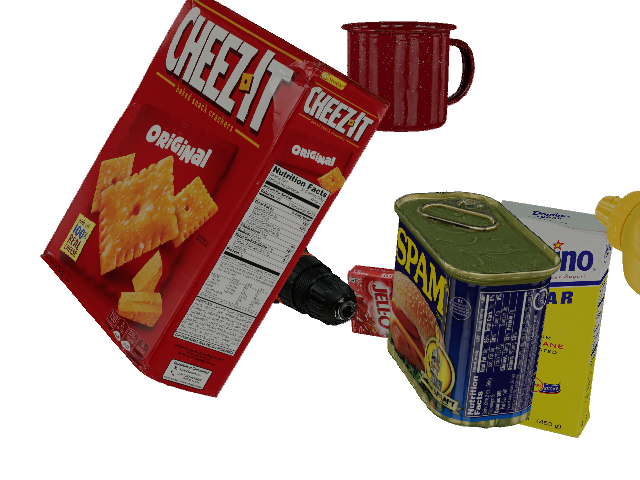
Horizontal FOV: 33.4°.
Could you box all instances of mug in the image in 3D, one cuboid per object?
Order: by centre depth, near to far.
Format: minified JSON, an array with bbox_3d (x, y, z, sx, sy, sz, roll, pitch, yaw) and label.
[{"bbox_3d":[0.074,-0.136,0.875,0.117,0.081,0.093,-8,17,-25],"label":"mug"}]

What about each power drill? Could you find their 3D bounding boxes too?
[{"bbox_3d":[-0.083,0.052,0.948,0.187,0.057,0.185,-17,25,-28],"label":"power drill"}]

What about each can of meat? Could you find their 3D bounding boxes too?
[{"bbox_3d":[0.071,0.032,0.529,0.057,0.084,0.102,-3,24,-15],"label":"can of meat"}]

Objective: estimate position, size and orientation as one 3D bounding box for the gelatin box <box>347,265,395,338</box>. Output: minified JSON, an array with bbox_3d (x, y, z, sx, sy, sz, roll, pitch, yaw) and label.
[{"bbox_3d":[0.074,0.077,1.332,0.073,0.089,0.030,7,30,23],"label":"gelatin box"}]

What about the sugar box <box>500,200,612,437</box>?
[{"bbox_3d":[0.176,0.062,0.853,0.093,0.176,0.048,10,23,23],"label":"sugar box"}]

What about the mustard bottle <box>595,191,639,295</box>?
[{"bbox_3d":[0.242,0.016,0.643,0.096,0.058,0.192,-24,35,-25],"label":"mustard bottle"}]

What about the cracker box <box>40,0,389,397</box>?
[{"bbox_3d":[-0.077,-0.035,0.683,0.072,0.214,0.164,24,10,-43],"label":"cracker box"}]
